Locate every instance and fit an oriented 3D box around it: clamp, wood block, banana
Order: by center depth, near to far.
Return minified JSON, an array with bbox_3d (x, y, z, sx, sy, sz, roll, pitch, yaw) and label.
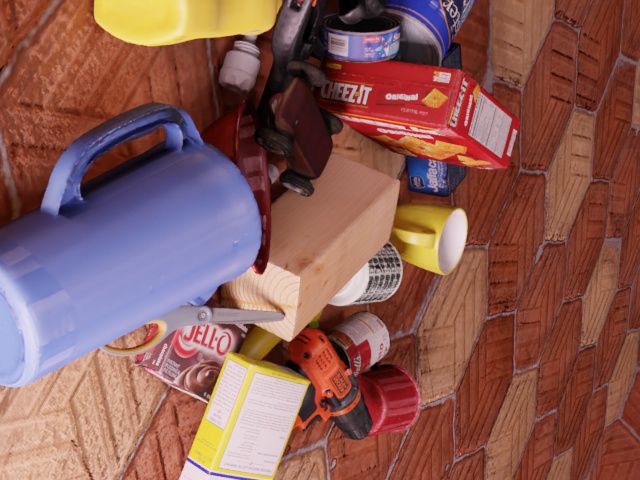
[{"bbox_3d":[-0.028,-0.182,1.032,0.171,0.039,0.120,90,23,-69],"label":"clamp"},{"bbox_3d":[0.029,-0.265,1.073,0.209,0.036,0.164,18,47,-67],"label":"clamp"},{"bbox_3d":[-0.007,0.002,1.126,0.205,0.091,0.090,-44,151,-44],"label":"wood block"},{"bbox_3d":[-0.045,0.100,1.176,0.197,0.037,0.070,-26,125,-54],"label":"banana"}]

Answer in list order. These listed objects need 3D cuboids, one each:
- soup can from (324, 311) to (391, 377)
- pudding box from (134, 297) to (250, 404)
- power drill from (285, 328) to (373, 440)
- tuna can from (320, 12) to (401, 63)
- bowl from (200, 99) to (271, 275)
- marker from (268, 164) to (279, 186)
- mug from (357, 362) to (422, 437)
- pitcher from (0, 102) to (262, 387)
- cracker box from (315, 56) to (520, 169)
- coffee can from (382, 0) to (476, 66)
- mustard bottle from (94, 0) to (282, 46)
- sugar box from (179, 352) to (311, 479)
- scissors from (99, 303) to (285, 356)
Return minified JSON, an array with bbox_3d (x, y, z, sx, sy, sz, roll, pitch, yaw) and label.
[{"bbox_3d":[0.033,0.133,1.297,0.102,0.069,0.068,-26,125,-54],"label":"soup can"},{"bbox_3d":[-0.122,0.102,1.039,0.090,0.039,0.113,-67,150,-15],"label":"pudding box"},{"bbox_3d":[-0.028,0.213,1.188,0.187,0.057,0.184,-48,132,-22],"label":"power drill"},{"bbox_3d":[0.042,-0.217,1.133,0.086,0.086,0.034,-36,134,-49],"label":"tuna can"},{"bbox_3d":[-0.085,-0.046,0.983,0.162,0.055,0.162,-4,90,-83],"label":"bowl"},{"bbox_3d":[-0.080,-0.033,1.072,0.121,0.020,0.020,-53,144,-35],"label":"marker"},{"bbox_3d":[0.069,0.199,1.385,0.081,0.093,0.117,1,71,-56],"label":"mug"},{"bbox_3d":[-0.169,0.005,0.829,0.242,0.149,0.145,-32,174,-47],"label":"pitcher"},{"bbox_3d":[0.114,-0.142,1.213,0.213,0.164,0.072,18,86,-61],"label":"cracker box"},{"bbox_3d":[0.119,-0.270,1.224,0.140,0.103,0.102,-60,148,-26],"label":"coffee can"},{"bbox_3d":[-0.091,-0.198,0.893,0.191,0.096,0.058,-22,119,-55],"label":"mustard bottle"},{"bbox_3d":[-0.081,0.207,1.063,0.093,0.048,0.176,23,90,-46],"label":"sugar box"},{"bbox_3d":[-0.118,0.051,0.980,0.201,0.016,0.096,-14,105,-35],"label":"scissors"}]
